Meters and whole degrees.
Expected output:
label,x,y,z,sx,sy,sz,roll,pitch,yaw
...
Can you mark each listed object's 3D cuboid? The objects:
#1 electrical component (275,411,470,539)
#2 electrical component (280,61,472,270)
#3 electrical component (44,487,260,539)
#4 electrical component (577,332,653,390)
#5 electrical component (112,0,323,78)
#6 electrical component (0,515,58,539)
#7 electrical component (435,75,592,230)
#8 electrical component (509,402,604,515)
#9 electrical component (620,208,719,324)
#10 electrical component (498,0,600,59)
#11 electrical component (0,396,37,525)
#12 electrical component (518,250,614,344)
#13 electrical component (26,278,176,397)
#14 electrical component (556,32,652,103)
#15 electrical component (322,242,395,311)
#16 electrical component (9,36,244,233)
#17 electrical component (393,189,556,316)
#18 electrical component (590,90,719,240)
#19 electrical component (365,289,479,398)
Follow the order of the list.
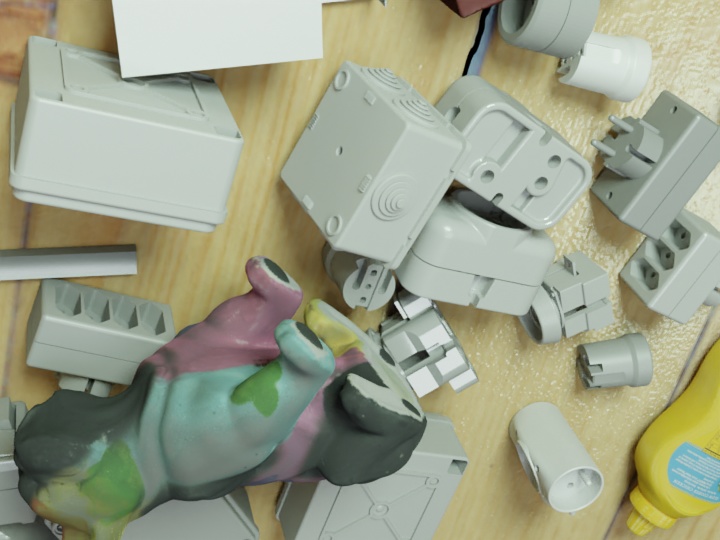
label,x,y,z,sx,sy,sz,roll,pitch,yaw
electrical component,0.007,0.156,0.782,0.109,0.056,0.108,11,116,-23
electrical component,0.005,-0.063,0.625,0.048,0.099,0.099,15,115,-39
electrical component,-0.142,0.164,0.741,0.109,0.056,0.108,-28,124,1
electrical component,0.188,0.069,0.796,0.046,0.040,0.040,-7,122,-5
electrical component,-0.079,-0.200,0.537,0.105,0.060,0.186,-8,122,-12
electrical component,-0.239,0.187,0.726,0.089,0.055,0.050,34,106,-31
electrical component,0.089,-0.074,0.665,0.095,0.059,0.053,29,108,-29
electrical component,0.150,0.152,0.811,0.044,0.077,0.079,-22,124,-4
electrical component,0.240,0.002,0.765,0.077,0.047,0.065,23,111,-27
electrical component,0.139,-0.187,0.616,0.074,0.052,0.138,9,117,-22
electrical component,-0.243,0.122,0.682,0.096,0.061,0.061,-6,122,-13
electrical component,0.141,0.022,0.749,0.055,0.048,0.066,-23,125,-11
electrical component,-0.168,0.055,0.673,0.083,0.047,0.075,15,116,-24
electrical component,0.150,-0.127,0.665,0.046,0.040,0.040,9,117,-16
electrical component,0.000,0.000,0.691,0.040,0.046,0.040,-8,122,-12
electrical component,-0.126,-0.074,0.571,0.109,0.108,0.056,10,114,-22
electrical component,0.075,-0.014,0.701,0.095,0.053,0.059,11,117,-23
electrical component,0.183,-0.076,0.701,0.076,0.047,0.083,24,110,-28
electrical component,0.036,0.055,0.728,0.057,0.058,0.078,-31,103,7
